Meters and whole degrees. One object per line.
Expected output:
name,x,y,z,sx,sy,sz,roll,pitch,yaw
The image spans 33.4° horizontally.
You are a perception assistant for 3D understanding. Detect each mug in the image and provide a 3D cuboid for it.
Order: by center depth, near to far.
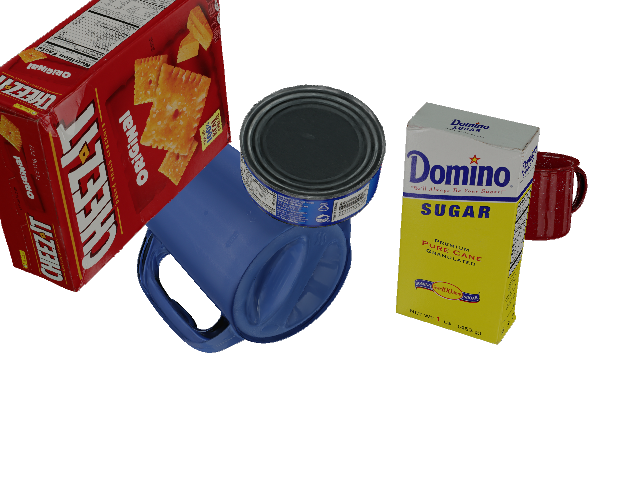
mug,0.245,-0.050,1.176,0.117,0.081,0.093,-10,19,-28

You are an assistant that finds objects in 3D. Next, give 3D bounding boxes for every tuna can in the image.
tuna can,-0.005,-0.050,0.636,0.086,0.086,0.034,0,-34,-5

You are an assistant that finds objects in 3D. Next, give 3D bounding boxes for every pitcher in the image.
pitcher,-0.101,-0.015,1.003,0.148,0.145,0.243,-13,40,-39

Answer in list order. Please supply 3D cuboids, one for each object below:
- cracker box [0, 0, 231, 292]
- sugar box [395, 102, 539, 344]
cracker box,-0.154,-0.091,0.812,0.072,0.164,0.213,20,47,21
sugar box,0.110,-0.011,0.823,0.093,0.176,0.048,16,38,23
